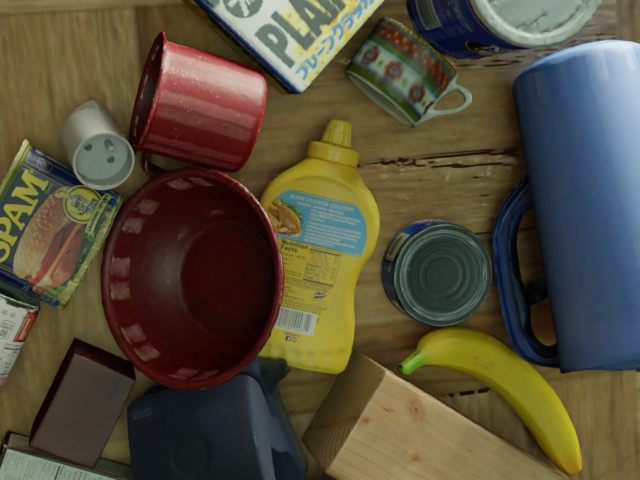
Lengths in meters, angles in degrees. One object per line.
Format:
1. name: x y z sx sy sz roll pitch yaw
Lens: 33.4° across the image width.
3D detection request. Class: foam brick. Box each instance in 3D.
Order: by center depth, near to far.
1. foam brick: -0.179 0.124 0.806 0.053 0.051 0.078 26 90 -15

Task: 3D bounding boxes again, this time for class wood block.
1. wood block: 0.101 0.183 0.853 0.206 0.091 0.090 32 88 -14

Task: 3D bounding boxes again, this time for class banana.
1. banana: 0.149 0.123 0.881 0.197 0.037 0.069 32 75 -18

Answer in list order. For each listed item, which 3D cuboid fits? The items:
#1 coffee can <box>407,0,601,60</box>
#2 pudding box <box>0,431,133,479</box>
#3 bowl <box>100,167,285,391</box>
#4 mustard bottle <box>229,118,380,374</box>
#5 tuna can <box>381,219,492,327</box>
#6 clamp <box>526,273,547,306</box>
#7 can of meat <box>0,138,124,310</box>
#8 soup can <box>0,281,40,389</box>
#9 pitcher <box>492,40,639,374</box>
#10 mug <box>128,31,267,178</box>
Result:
1. coffee can: 0.134 -0.190 0.795 0.102 0.140 0.103 -1 96 -12
2. pudding box: -0.202 0.207 0.817 0.113 0.039 0.090 20 91 -15
3. bowl: -0.084 0.029 0.791 0.162 0.055 0.162 -2 87 29
4. mustard bottle: -0.005 0.001 0.826 0.096 0.058 0.191 13 93 1
5. tuna can: 0.095 0.027 0.864 0.086 0.034 0.086 -1 96 -12
6. clamp: 0.246 0.007 0.894 0.120 0.039 0.171 19 87 -12
7. can of meat: -0.204 -0.010 0.785 0.084 0.057 0.102 29 89 -16
8. soup can: -0.256 0.079 0.776 0.068 0.068 0.102 27 90 -14
9. pitcher: 0.216 -0.020 0.823 0.149 0.145 0.243 -9 80 -11
10. mug: -0.094 -0.088 0.790 0.081 0.093 0.117 14 123 -18
